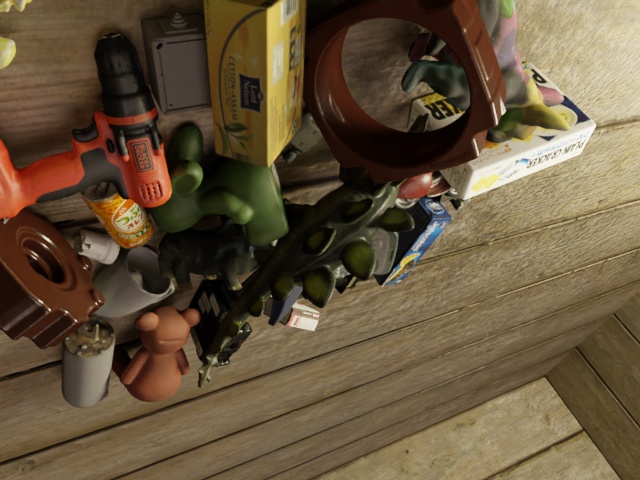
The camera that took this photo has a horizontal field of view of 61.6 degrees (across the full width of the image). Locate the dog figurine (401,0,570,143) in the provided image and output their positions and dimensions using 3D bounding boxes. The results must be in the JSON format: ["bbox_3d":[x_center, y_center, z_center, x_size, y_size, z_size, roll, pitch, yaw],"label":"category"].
[{"bbox_3d":[0.223,-0.214,0.661,0.219,0.108,0.191,20,135,-8],"label":"dog figurine"}]

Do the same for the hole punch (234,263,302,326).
[{"bbox_3d":[-0.062,0.065,0.885,0.116,0.092,0.142,-45,178,29],"label":"hole punch"}]

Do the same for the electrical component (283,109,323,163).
[{"bbox_3d":[-0.024,-0.146,0.727,0.094,0.021,0.063,-41,147,16],"label":"electrical component"}]

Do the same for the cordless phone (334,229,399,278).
[{"bbox_3d":[0.041,0.017,0.955,0.184,0.089,0.146,-16,146,-14],"label":"cordless phone"}]

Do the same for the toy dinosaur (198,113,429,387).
[{"bbox_3d":[-0.001,-0.002,0.728,0.471,0.199,0.105,-47,114,-5],"label":"toy dinosaur"}]

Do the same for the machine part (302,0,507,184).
[{"bbox_3d":[0.088,-0.175,0.597,0.202,0.087,0.200,-12,122,35],"label":"machine part"}]

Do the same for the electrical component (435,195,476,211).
[{"bbox_3d":[0.256,-0.099,0.995,0.078,0.045,0.102,-17,146,-22],"label":"electrical component"}]

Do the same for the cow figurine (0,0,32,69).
[{"bbox_3d":[-0.299,-0.167,0.427,0.098,0.068,0.167,27,114,-30],"label":"cow figurine"}]

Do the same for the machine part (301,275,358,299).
[{"bbox_3d":[0.025,0.084,1.076,0.139,0.039,0.084,-11,152,-31],"label":"machine part"}]

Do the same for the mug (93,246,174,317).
[{"bbox_3d":[-0.276,0.069,0.783,0.107,0.081,0.109,-29,154,20],"label":"mug"}]

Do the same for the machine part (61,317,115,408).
[{"bbox_3d":[-0.381,0.203,0.880,0.079,0.079,0.243,-7,141,-32],"label":"machine part"}]

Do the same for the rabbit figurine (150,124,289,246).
[{"bbox_3d":[-0.139,-0.057,0.677,0.170,0.121,0.158,-16,144,2],"label":"rabbit figurine"}]

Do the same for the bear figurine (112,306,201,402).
[{"bbox_3d":[-0.281,0.174,0.912,0.120,0.132,0.195,-7,123,-34],"label":"bear figurine"}]

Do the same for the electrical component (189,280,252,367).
[{"bbox_3d":[-0.172,0.135,0.916,0.058,0.115,0.134,-1,140,-41],"label":"electrical component"}]

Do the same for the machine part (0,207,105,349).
[{"bbox_3d":[-0.322,0.034,0.599,0.056,0.179,0.179,-36,148,2],"label":"machine part"}]

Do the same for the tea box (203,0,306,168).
[{"bbox_3d":[-0.063,-0.173,0.550,0.098,0.068,0.169,-59,163,-45],"label":"tea box"}]

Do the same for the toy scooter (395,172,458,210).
[{"bbox_3d":[0.182,-0.123,0.875,0.184,0.075,0.135,-11,138,-26],"label":"toy scooter"}]

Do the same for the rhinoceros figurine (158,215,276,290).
[{"bbox_3d":[-0.146,0.013,0.786,0.190,0.073,0.112,-4,104,-42],"label":"rhinoceros figurine"}]

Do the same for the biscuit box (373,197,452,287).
[{"bbox_3d":[0.173,0.005,1.058,0.059,0.063,0.202,-5,141,-36],"label":"biscuit box"}]
